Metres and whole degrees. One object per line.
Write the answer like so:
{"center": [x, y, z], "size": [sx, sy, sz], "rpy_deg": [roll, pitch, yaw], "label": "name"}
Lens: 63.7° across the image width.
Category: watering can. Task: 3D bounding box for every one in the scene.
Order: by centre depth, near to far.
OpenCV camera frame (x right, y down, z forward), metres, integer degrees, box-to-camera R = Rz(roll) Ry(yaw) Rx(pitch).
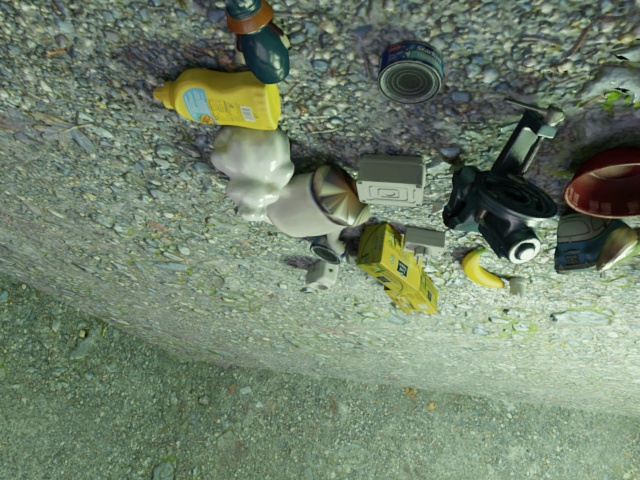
{"center": [0.003, -0.051, 1.010], "size": [0.223, 0.106, 0.344], "rpy_deg": [-12, 153, 40], "label": "watering can"}

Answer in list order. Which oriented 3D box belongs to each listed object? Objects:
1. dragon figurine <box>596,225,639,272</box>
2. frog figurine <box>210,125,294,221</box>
{"center": [0.608, -0.030, 0.735], "size": [0.407, 0.124, 0.240], "rpy_deg": [-22, 152, 24], "label": "dragon figurine"}
{"center": [-0.114, -0.117, 0.841], "size": [0.137, 0.163, 0.120], "rpy_deg": [19, 152, -17], "label": "frog figurine"}
